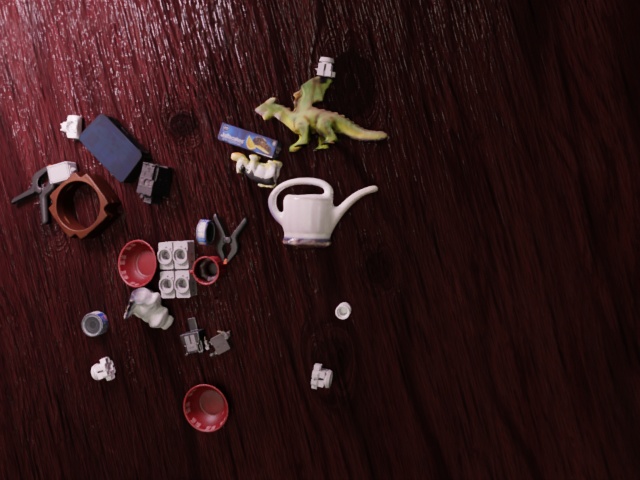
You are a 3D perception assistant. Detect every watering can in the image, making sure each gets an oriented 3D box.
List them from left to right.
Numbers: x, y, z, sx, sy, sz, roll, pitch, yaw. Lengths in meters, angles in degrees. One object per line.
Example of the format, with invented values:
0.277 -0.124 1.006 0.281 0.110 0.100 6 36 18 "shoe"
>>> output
0.005 -0.081 1.612 0.347 0.104 0.224 3 93 11 "watering can"

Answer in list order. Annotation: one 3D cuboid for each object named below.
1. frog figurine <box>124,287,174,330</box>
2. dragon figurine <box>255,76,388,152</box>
-0.569 0.231 1.745 0.159 0.125 0.135 18 123 -20 "frog figurine"
-0.001 -0.401 1.612 0.410 0.121 0.244 -5 83 10 "dragon figurine"
